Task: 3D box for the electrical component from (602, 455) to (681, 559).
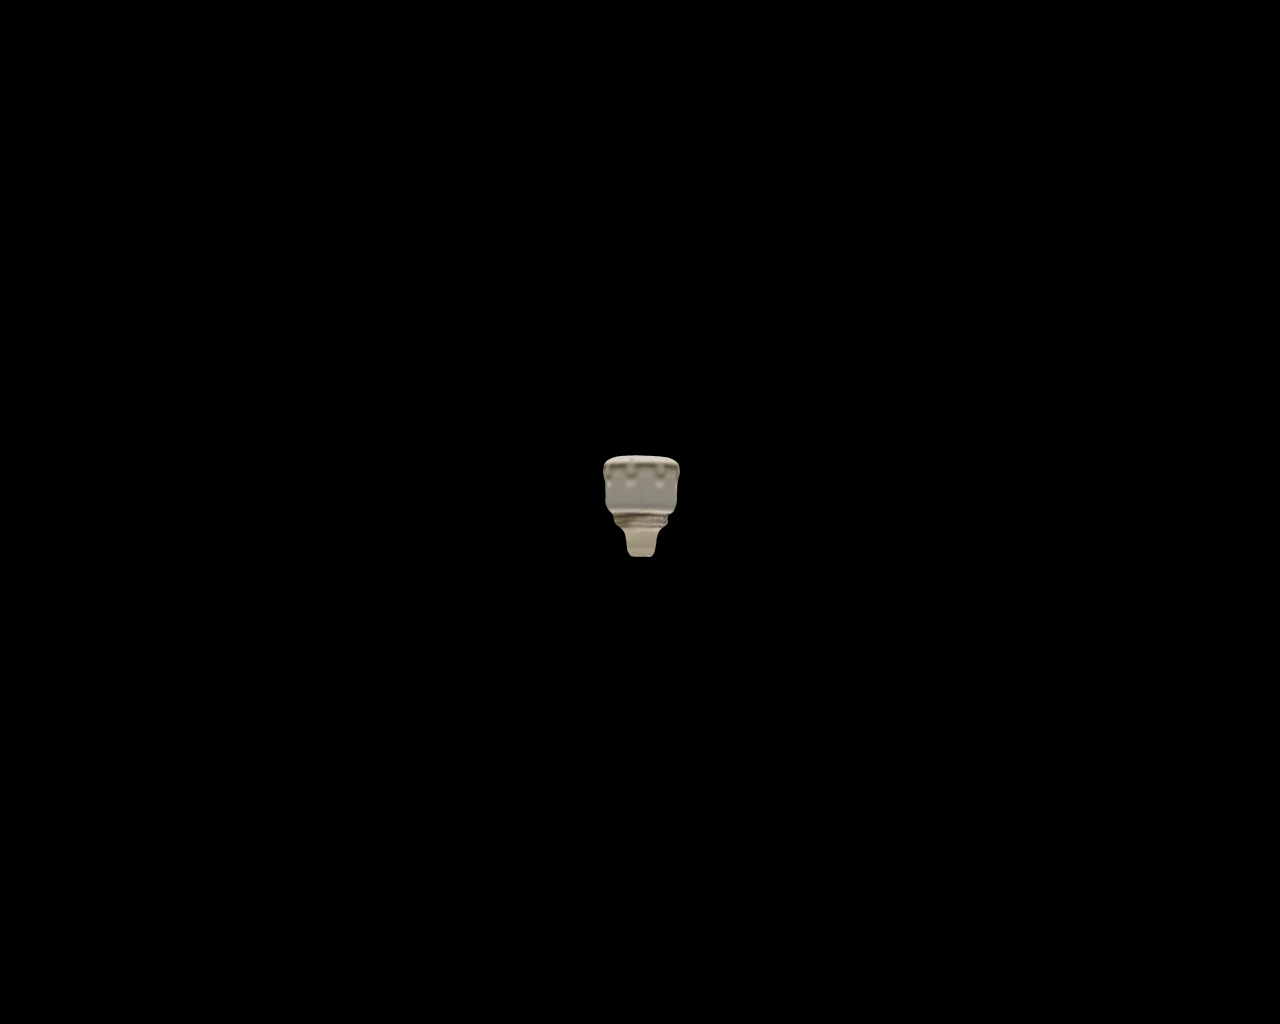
[{"bbox_3d":[0.001,-0.003,0.650,0.048,0.062,0.048,0,-2,0],"label":"electrical component"}]
